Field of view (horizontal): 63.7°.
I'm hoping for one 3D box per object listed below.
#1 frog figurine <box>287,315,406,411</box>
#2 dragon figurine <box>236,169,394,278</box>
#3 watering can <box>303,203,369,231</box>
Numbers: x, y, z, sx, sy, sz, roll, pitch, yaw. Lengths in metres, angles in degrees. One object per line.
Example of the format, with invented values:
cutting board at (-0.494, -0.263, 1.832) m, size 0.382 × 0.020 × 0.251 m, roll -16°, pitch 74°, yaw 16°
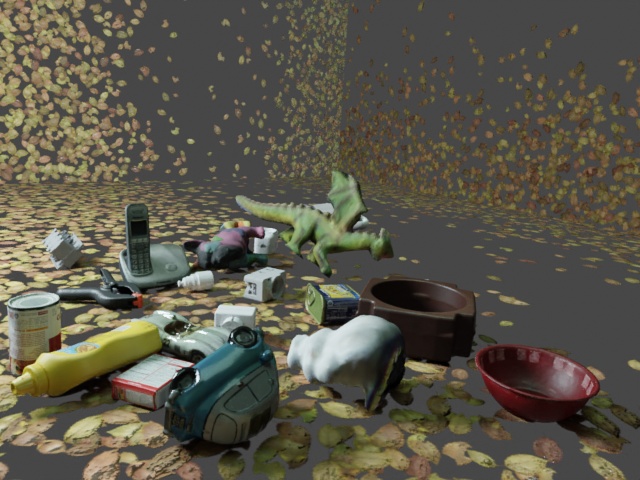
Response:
frog figurine at (0.037, 0.156, 0.738) m, size 0.160 × 0.120 × 0.140 m, roll 22°, pitch 38°, yaw 24°
dragon figurine at (0.004, -0.065, 1.282) m, size 0.411 × 0.242 × 0.122 m, roll 39°, pitch 5°, yaw 6°
watering can at (0.020, -0.078, 1.757) m, size 0.225 × 0.103 × 0.350 m, roll -3°, pitch 14°, yaw -25°
